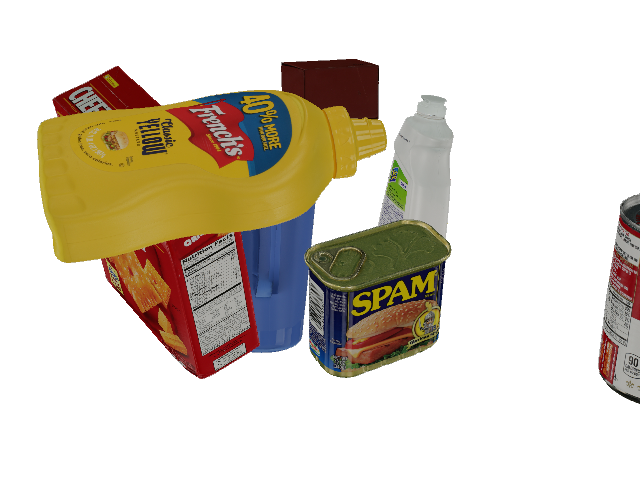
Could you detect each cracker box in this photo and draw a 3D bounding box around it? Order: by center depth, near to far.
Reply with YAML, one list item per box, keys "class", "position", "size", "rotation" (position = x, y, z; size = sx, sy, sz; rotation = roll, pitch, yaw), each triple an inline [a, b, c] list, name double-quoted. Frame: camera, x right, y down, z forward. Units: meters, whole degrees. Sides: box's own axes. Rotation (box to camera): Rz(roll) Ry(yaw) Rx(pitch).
- class: "cracker box"
  position: [-0.133, -0.010, 0.876]
  size: [0.072, 0.214, 0.164]
  rotation: [-32, 52, -23]

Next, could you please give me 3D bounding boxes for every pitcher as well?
- class: "pitcher"
  position: [-0.071, 0.013, 1.315]
  size: [0.145, 0.243, 0.148]
  rotation: [12, 15, 37]

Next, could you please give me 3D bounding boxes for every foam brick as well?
- class: "foam brick"
  position: [0.009, -0.137, 0.982]
  size: [0.078, 0.051, 0.053]
  rotation: [-6, 18, -23]

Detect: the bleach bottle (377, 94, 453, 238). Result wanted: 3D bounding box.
- class: "bleach bottle"
  position: [0.106, -0.032, 1.174]
  size: [0.068, 0.251, 0.103]
  rotation: [0, 22, -23]

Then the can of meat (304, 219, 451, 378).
- class: "can of meat"
  position: [0.040, 0.042, 0.766]
  size: [0.102, 0.084, 0.057]
  rotation: [-16, 37, -23]

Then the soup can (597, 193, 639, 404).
- class: "soup can"
  position: [0.191, 0.032, 0.583]
  size: [0.068, 0.102, 0.068]
  rotation: [1, 24, -1]

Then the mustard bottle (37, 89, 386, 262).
- class: "mustard bottle"
  position: [-0.057, -0.044, 0.596]
  size: [0.191, 0.058, 0.096]
  rotation: [-10, 41, -9]
